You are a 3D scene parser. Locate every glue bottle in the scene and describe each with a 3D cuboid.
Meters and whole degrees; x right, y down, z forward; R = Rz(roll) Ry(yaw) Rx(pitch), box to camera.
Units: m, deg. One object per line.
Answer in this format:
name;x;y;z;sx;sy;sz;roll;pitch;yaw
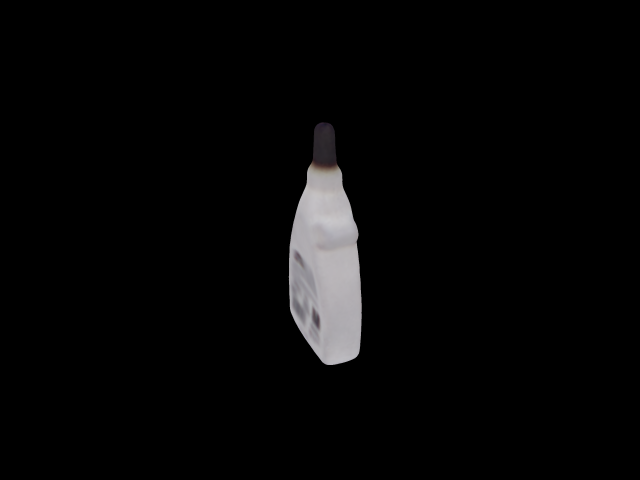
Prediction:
glue bottle;0.004;0.001;0.400;0.037;0.173;0.078;-14;36;-20
